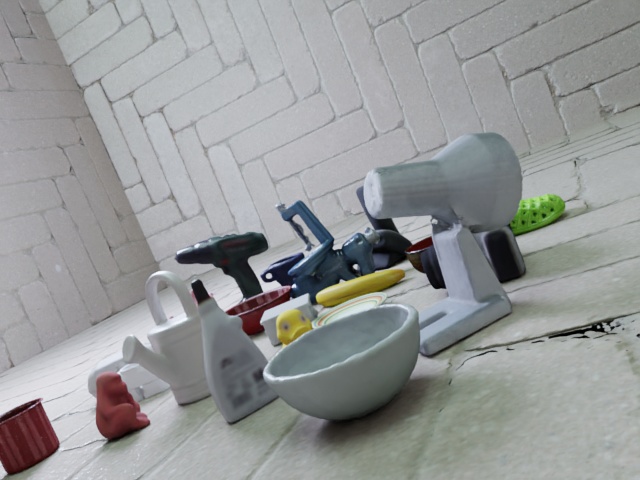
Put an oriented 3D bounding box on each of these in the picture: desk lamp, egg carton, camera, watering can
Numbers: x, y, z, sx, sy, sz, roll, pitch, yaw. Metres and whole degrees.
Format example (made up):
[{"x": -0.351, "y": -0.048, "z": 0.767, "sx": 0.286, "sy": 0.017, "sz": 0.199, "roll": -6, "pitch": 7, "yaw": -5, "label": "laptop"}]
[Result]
[{"x": 0.151, "y": -0.006, "z": 0.680, "sx": 0.203, "sy": 0.213, "sz": 0.117, "roll": -25, "pitch": 5, "yaw": -19, "label": "desk lamp"}, {"x": -0.373, "y": 0.253, "z": 1.111, "sx": 0.150, "sy": 0.069, "sz": 0.107, "roll": -24, "pitch": 5, "yaw": -16, "label": "egg carton"}, {"x": 0.220, "y": 0.011, "z": 0.848, "sx": 0.136, "sy": 0.101, "sz": 0.143, "roll": -21, "pitch": 5, "yaw": 17, "label": "camera"}, {"x": -0.211, "y": 0.140, "z": 0.860, "sx": 0.100, "sy": 0.194, "sz": 0.173, "roll": -21, "pitch": 5, "yaw": 20, "label": "watering can"}]

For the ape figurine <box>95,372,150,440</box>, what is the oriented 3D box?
[{"x": -0.293, "y": 0.233, "z": 0.827, "sx": 0.076, "sy": 0.092, "sz": 0.078, "roll": -22, "pitch": 5, "yaw": 4, "label": "ape figurine"}]

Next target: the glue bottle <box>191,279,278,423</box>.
[{"x": -0.114, "y": 0.127, "z": 0.693, "sx": 0.078, "sy": 0.173, "sz": 0.037, "roll": -25, "pitch": 6, "yaw": -24, "label": "glue bottle"}]

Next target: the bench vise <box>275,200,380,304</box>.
[{"x": 0.010, "y": 0.004, "z": 1.182, "sx": 0.207, "sy": 0.220, "sz": 0.121, "roll": -23, "pitch": 5, "yaw": -4, "label": "bench vise"}]

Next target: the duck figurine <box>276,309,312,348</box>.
[{"x": -0.030, "y": 0.132, "z": 0.758, "sx": 0.078, "sy": 0.086, "sz": 0.104, "roll": -25, "pitch": 5, "yaw": -19, "label": "duck figurine"}]

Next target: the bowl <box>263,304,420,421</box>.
[{"x": 0.032, "y": 0.130, "z": 0.571, "sx": 0.167, "sy": 0.075, "sz": 0.167, "roll": -23, "pitch": 5, "yaw": 2, "label": "bowl"}]

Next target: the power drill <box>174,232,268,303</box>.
[{"x": -0.224, "y": 0.083, "z": 1.451, "sx": 0.230, "sy": 0.208, "sz": 0.075, "roll": -24, "pitch": 5, "yaw": -17, "label": "power drill"}]

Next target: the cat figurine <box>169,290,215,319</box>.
[{"x": -0.278, "y": 0.170, "z": 1.288, "sx": 0.128, "sy": 0.118, "sz": 0.067, "roll": -26, "pitch": 6, "yaw": -34, "label": "cat figurine"}]

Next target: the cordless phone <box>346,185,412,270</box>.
[{"x": 0.111, "y": -0.029, "z": 1.278, "sx": 0.094, "sy": 0.185, "sz": 0.147, "roll": -27, "pitch": 7, "yaw": -42, "label": "cordless phone"}]

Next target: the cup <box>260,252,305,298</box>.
[{"x": -0.074, "y": 0.092, "z": 1.336, "sx": 0.118, "sy": 0.095, "sz": 0.091, "roll": -25, "pitch": 6, "yaw": -25, "label": "cup"}]
